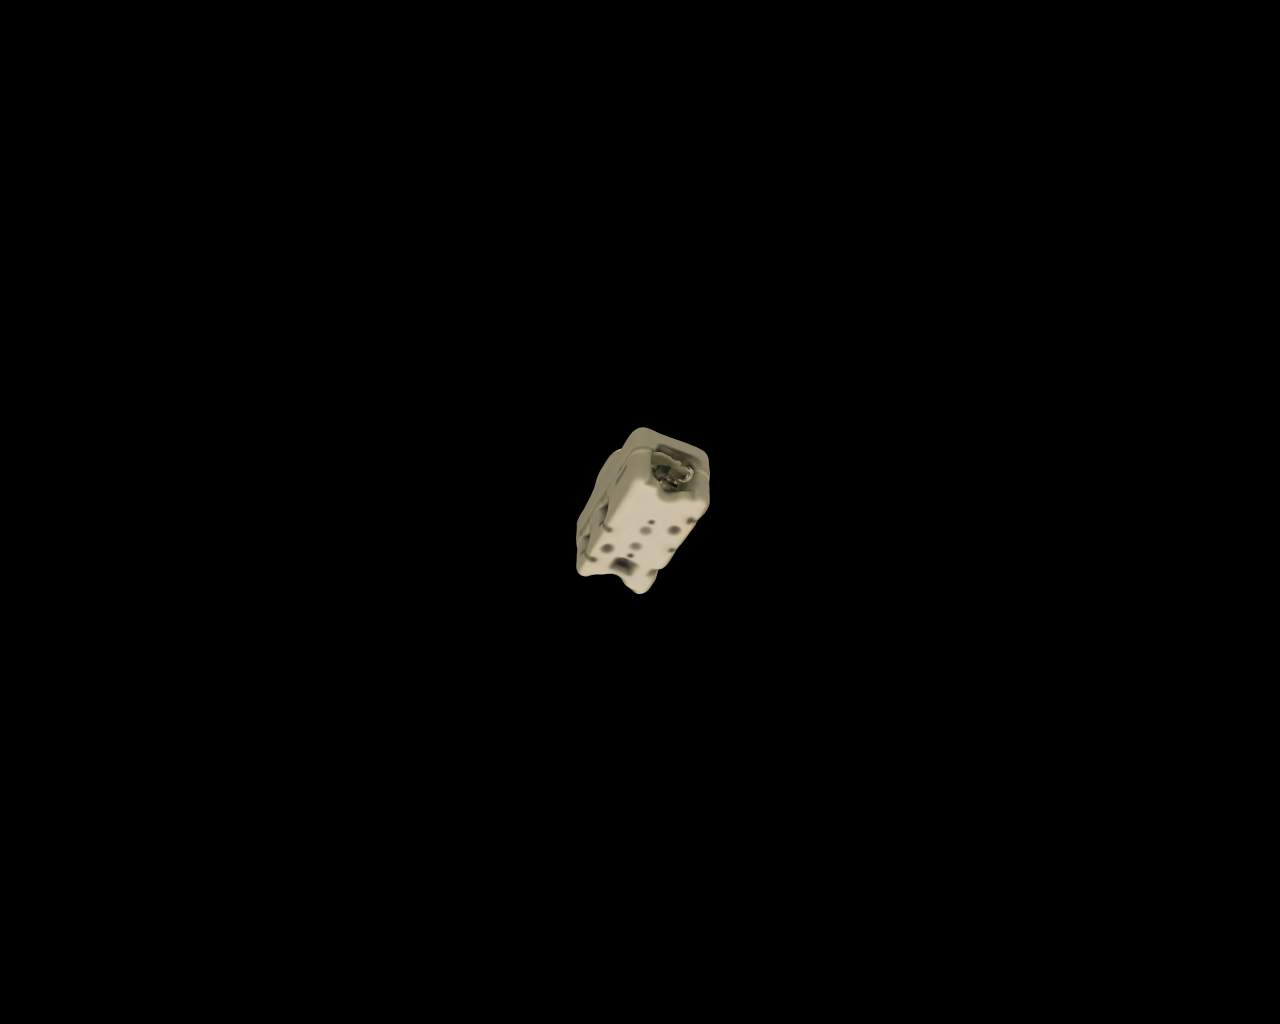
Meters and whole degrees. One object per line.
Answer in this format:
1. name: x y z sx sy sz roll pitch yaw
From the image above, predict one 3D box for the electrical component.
1. electrical component: 0.001 -0.003 0.650 0.050 0.056 0.089 20 -50 -17
